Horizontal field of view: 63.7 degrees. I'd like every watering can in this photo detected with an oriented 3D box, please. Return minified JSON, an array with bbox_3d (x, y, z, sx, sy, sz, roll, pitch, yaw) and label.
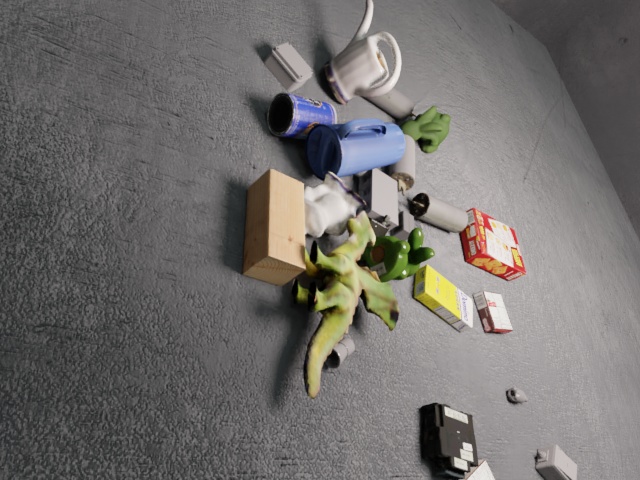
[{"bbox_3d":[0.113,-0.532,1.488,0.103,0.222,0.355,34,36,-52],"label":"watering can"}]

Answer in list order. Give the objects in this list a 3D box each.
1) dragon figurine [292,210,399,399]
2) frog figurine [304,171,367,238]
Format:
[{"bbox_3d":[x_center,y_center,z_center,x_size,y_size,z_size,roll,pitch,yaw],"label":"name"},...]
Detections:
[{"bbox_3d":[0.067,0.117,1.028,0.242,0.120,0.419,15,56,-26],"label":"dragon figurine"},{"bbox_3d":[0.004,-0.058,1.153,0.161,0.123,0.136,-46,108,-13],"label":"frog figurine"}]
